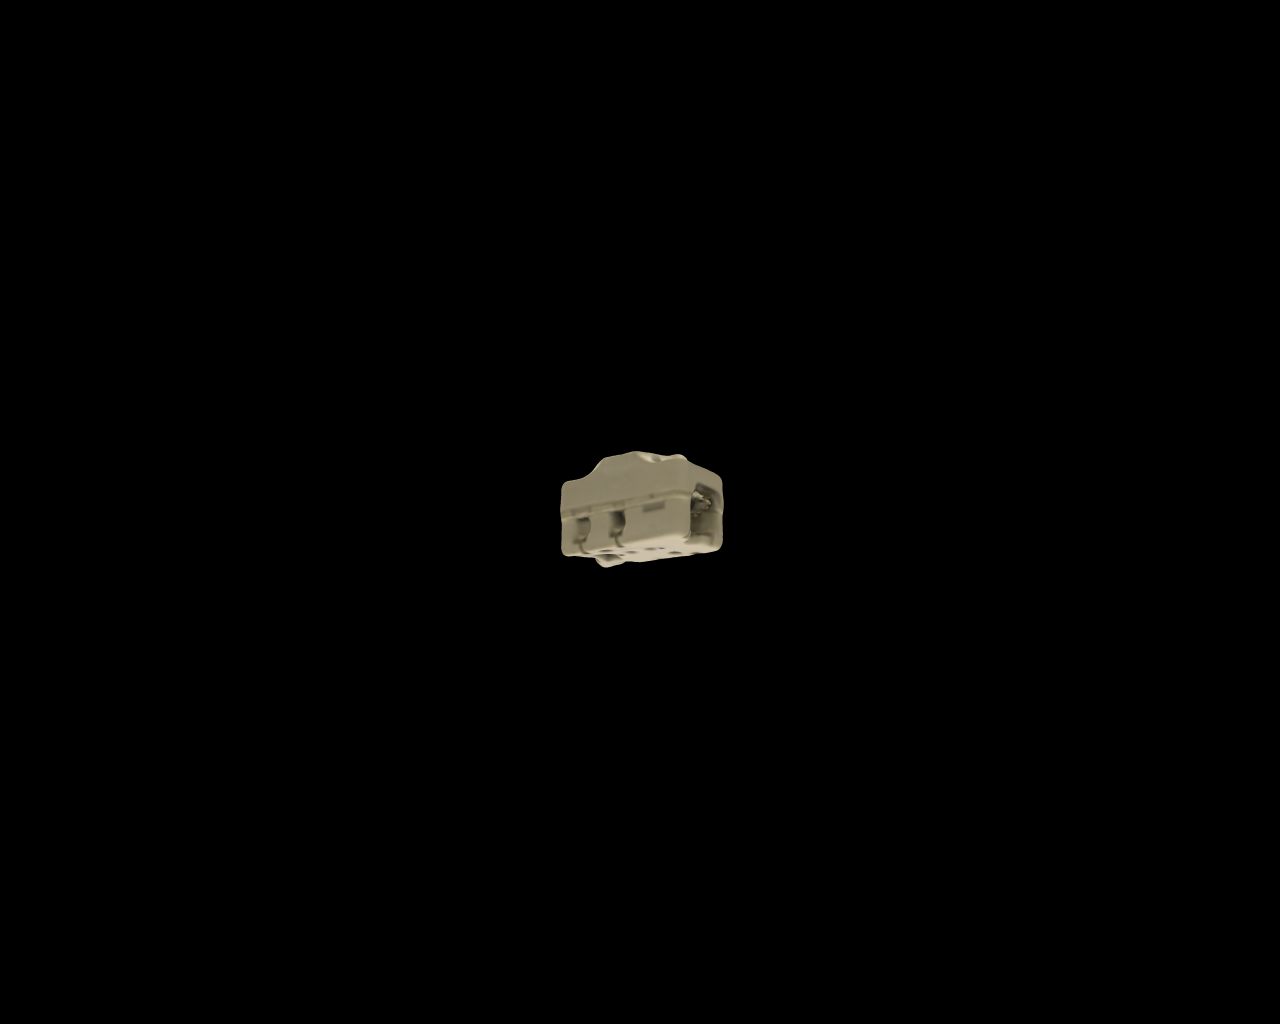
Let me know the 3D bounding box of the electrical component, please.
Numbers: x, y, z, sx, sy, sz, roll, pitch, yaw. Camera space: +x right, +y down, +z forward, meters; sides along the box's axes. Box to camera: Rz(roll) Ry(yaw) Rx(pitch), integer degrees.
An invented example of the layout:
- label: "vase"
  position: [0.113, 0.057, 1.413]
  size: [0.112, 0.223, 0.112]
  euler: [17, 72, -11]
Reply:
- label: "electrical component"
  position: [0.001, -0.003, 0.650]
  size: [0.089, 0.056, 0.050]
  euler: [-10, -18, 33]
